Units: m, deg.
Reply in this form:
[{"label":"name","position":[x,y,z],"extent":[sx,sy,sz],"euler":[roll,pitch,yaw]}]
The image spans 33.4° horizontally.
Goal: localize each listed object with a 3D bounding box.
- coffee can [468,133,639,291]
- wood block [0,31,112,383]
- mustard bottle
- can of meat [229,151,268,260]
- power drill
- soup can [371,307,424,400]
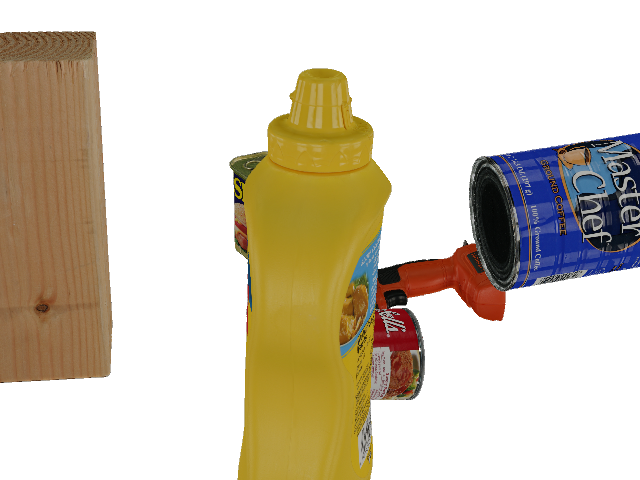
[{"label":"coffee can","position":[0.194,-0.023,0.802],"extent":[0.140,0.103,0.103],"euler":[-9,1,-8]},{"label":"wood block","position":[-0.183,-0.022,0.678],"extent":[0.090,0.206,0.090],"euler":[-2,22,-9]},{"label":"mustard bottle","position":[-0.003,0.024,0.441],"extent":[0.058,0.192,0.096],"euler":[8,25,10]},{"label":"can of meat","position":[-0.037,-0.021,0.934],"extent":[0.057,0.084,0.102],"euler":[-15,30,-28]},{"label":"power drill","position":[0.098,0.060,1.144],"extent":[0.187,0.057,0.184],"euler":[-5,29,-9]},{"label":"soup can","position":[0.016,0.085,0.772],"extent":[0.102,0.068,0.069],"euler":[-1,0,-17]}]
